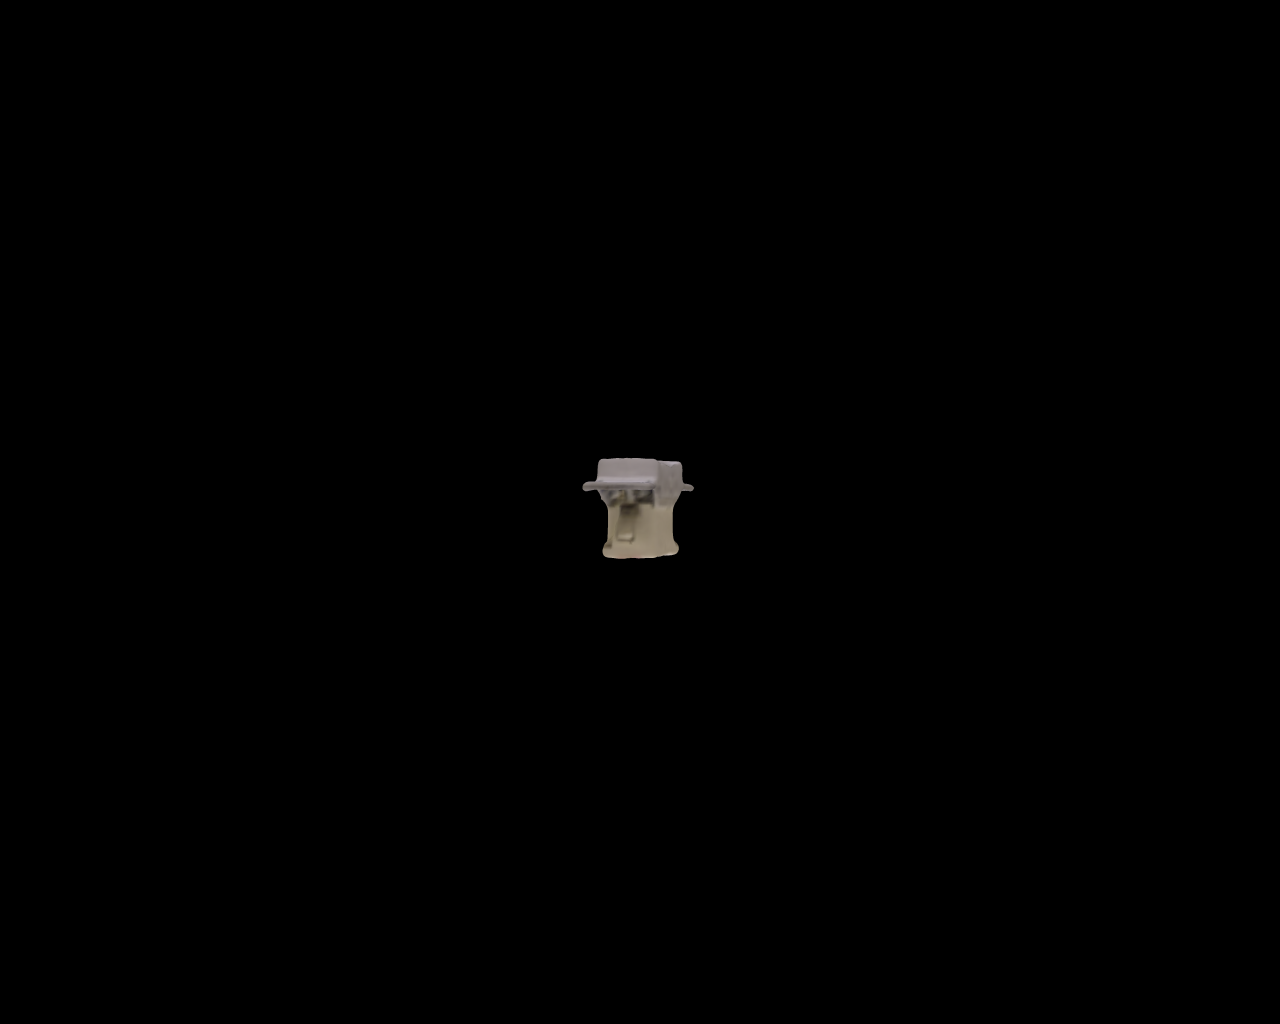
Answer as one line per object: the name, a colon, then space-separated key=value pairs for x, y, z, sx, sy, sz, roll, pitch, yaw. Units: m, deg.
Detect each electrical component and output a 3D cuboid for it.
electrical component: x=0.001 y=-0.003 z=0.650 sx=0.042 sy=0.063 sz=0.081 roll=0 pitch=0 yaw=24
